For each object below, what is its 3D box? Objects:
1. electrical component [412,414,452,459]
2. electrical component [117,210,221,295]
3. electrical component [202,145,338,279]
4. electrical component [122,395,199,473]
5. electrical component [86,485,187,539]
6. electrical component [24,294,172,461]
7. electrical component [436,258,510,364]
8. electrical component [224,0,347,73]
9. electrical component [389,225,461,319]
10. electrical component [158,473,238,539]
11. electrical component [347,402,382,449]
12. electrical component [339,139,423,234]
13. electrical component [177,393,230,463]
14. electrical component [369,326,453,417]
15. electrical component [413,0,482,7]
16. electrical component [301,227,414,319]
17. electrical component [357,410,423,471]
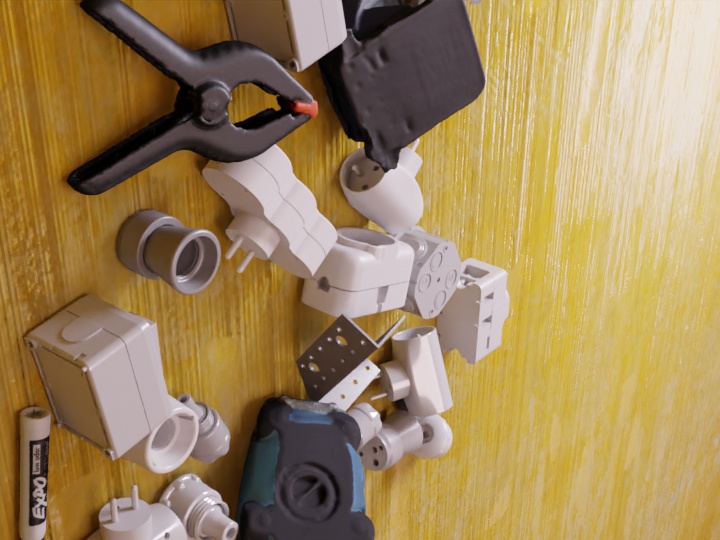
[{"bbox_3d":[0.075,0.174,1.111,0.048,0.048,0.062,-65,153,-6],"label":"electrical component"},{"bbox_3d":[-0.127,-0.013,0.710,0.045,0.055,0.045,-31,131,-43],"label":"electrical component"},{"bbox_3d":[-0.072,-0.032,0.780,0.073,0.052,0.138,-57,145,-18],"label":"electrical component"},{"bbox_3d":[-0.147,0.111,0.756,0.055,0.047,0.055,-31,131,-43],"label":"electrical component"},{"bbox_3d":[-0.167,0.191,0.773,0.077,0.044,0.079,-28,130,-45],"label":"electrical component"},{"bbox_3d":[-0.164,0.072,0.698,0.061,0.062,0.096,-39,137,-37],"label":"electrical component"},{"bbox_3d":[0.114,0.040,1.087,0.056,0.050,0.089,-27,128,-45],"label":"electrical component"},{"bbox_3d":[-0.051,-0.191,0.715,0.061,0.062,0.096,-42,138,-34],"label":"electrical component"},{"bbox_3d":[0.051,0.002,0.975,0.080,0.051,0.080,-31,131,-43],"label":"electrical component"},{"bbox_3d":[-0.121,0.188,0.821,0.048,0.062,0.048,-31,132,-43],"label":"electrical component"},{"bbox_3d":[-0.010,0.150,0.985,0.061,0.035,0.035,-36,135,-36],"label":"electrical component"},{"bbox_3d":[0.027,-0.082,0.901,0.079,0.044,0.077,-62,146,-11],"label":"electrical component"},{"bbox_3d":[-0.121,0.116,0.807,0.035,0.035,0.061,-49,139,-28],"label":"electrical component"},{"bbox_3d":[0.043,0.101,1.018,0.079,0.043,0.077,-16,100,-17],"label":"electrical component"},{"bbox_3d":[0.070,-0.241,0.859,0.042,0.064,0.081,-22,125,-47],"label":"electrical component"},{"bbox_3d":[0.000,0.000,0.899,0.095,0.054,0.059,-10,115,-53],"label":"electrical component"},{"bbox_3d":[0.027,0.164,1.036,0.055,0.045,0.045,-21,124,-48],"label":"electrical component"}]
